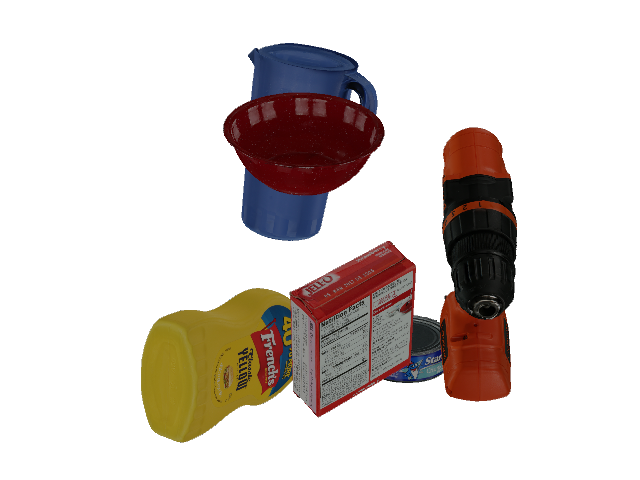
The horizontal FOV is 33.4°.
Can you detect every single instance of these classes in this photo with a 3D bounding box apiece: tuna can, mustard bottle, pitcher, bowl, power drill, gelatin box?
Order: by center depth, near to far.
[{"bbox_3d":[0.019,0.052,0.631,0.073,0.089,0.030,-27,48,-26],"label":"gelatin box"},{"bbox_3d":[0.120,0.035,0.809,0.057,0.188,0.184,1,42,6],"label":"power drill"},{"bbox_3d":[-0.061,0.090,0.868,0.058,0.096,0.191,11,16,33],"label":"mustard bottle"},{"bbox_3d":[0.083,0.105,1.039,0.086,0.034,0.086,-1,21,0],"label":"tuna can"},{"bbox_3d":[-0.018,-0.091,1.081,0.162,0.055,0.162,2,33,-1],"label":"bowl"},{"bbox_3d":[-0.026,-0.124,1.378,0.144,0.243,0.149,2,23,-18],"label":"pitcher"}]
